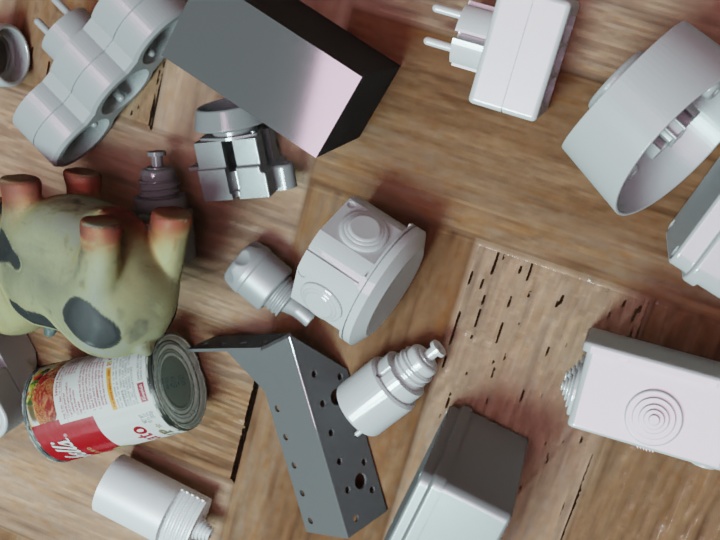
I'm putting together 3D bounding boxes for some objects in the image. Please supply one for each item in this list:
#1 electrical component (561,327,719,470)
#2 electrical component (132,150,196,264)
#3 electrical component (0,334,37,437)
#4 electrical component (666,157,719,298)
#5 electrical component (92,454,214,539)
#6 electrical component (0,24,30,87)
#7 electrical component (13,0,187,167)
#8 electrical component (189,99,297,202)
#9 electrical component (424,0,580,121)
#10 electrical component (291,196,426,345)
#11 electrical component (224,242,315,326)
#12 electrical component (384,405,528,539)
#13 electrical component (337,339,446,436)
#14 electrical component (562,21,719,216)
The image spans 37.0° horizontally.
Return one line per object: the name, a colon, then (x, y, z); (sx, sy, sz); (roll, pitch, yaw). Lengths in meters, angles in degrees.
electrical component: (0.164, 0.070, 0.598); (0.100, 0.100, 0.048); (15, 95, 13)
electrical component: (-0.127, -0.037, 0.688); (0.040, 0.040, 0.078); (3, 105, 16)
electrical component: (-0.266, 0.068, 0.748); (0.054, 0.059, 0.095); (-24, 97, 21)
electrical component: (0.216, -0.039, 0.563); (0.057, 0.078, 0.113); (33, 111, 3)
electrical component: (-0.139, 0.165, 0.743); (0.081, 0.043, 0.043); (25, 110, 9)
electrical component: (-0.245, -0.139, 0.698); (0.046, 0.040, 0.040); (3, 105, 22)
electrical component: (-0.171, -0.137, 0.668); (0.073, 0.052, 0.138); (46, 112, 1)
electrical component: (-0.075, -0.075, 0.660); (0.066, 0.048, 0.055); (-3, 111, 18)
electrical component: (0.074, -0.127, 0.599); (0.077, 0.047, 0.065); (19, 109, 12)
electrical component: (0.000, 0.000, 0.639); (0.051, 0.080, 0.080); (33, 111, 12)
electrical component: (-0.054, 0.012, 0.682); (0.061, 0.035, 0.035); (40, 112, 0)
electrical component: (0.052, 0.153, 0.648); (0.056, 0.108, 0.108); (26, 110, 6)
electrical component: (0.021, 0.070, 0.672); (0.078, 0.040, 0.040); (-40, 90, 22)
electrical component: (0.156, -0.079, 0.563); (0.064, 0.099, 0.099); (46, 112, 8)
